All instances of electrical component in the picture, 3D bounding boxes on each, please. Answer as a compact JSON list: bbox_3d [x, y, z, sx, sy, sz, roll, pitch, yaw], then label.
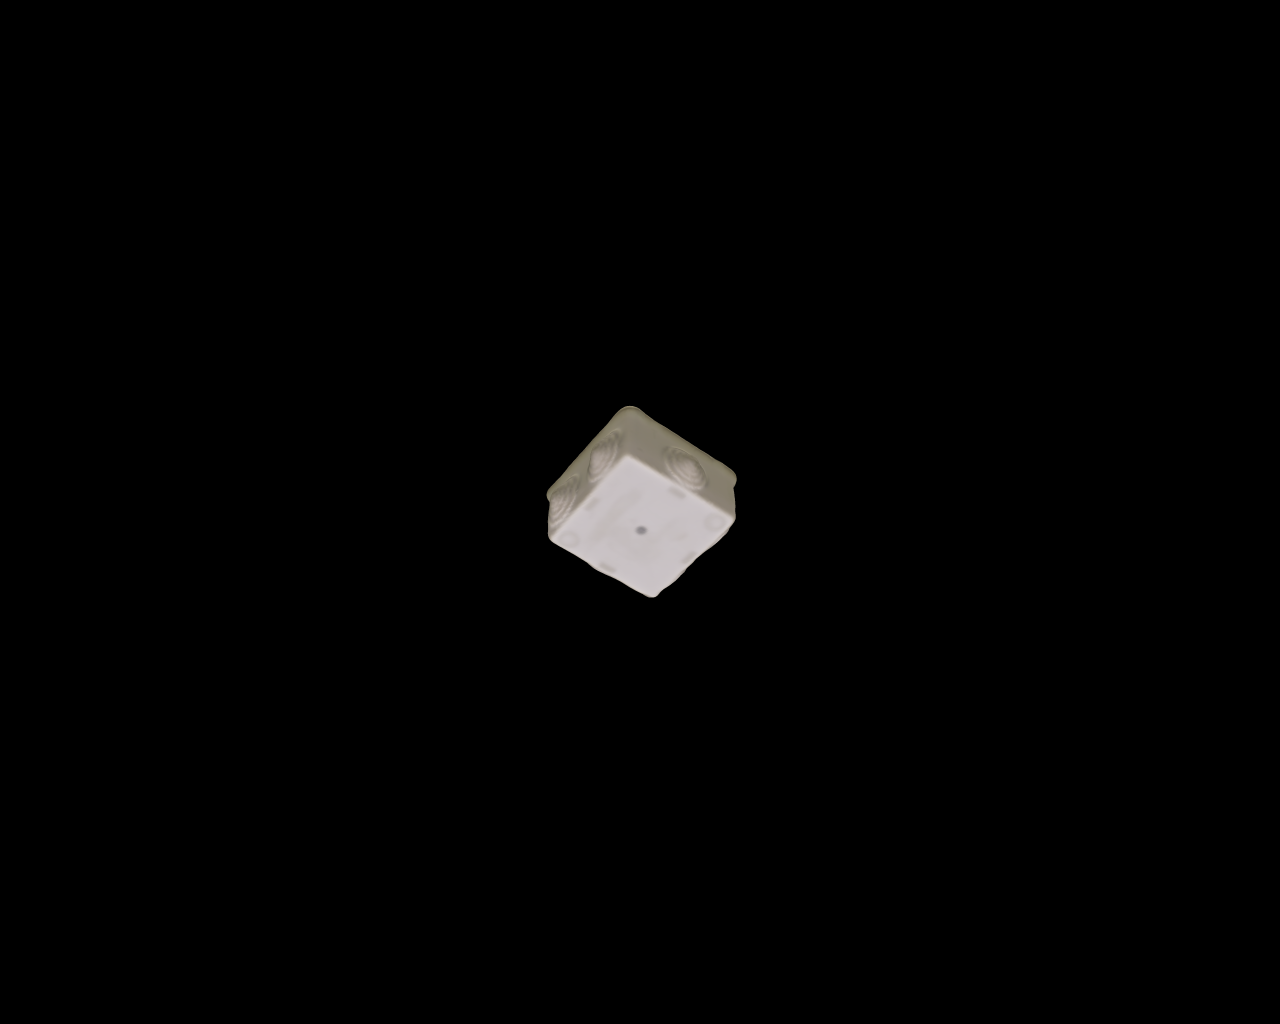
[{"bbox_3d":[0.001,-0.003,0.650,0.099,0.099,0.048,32,32,-22],"label":"electrical component"}]
